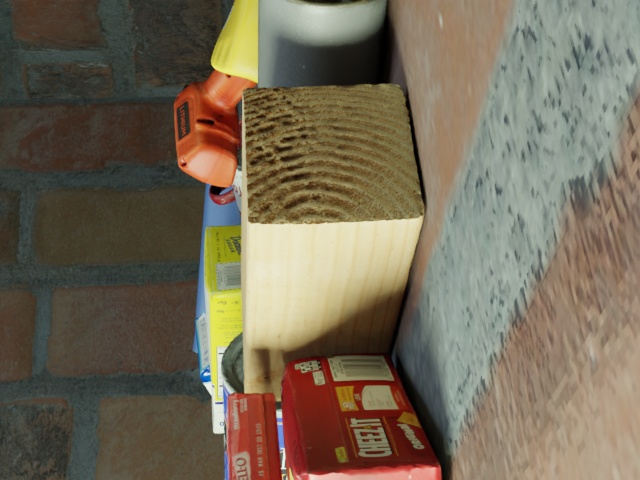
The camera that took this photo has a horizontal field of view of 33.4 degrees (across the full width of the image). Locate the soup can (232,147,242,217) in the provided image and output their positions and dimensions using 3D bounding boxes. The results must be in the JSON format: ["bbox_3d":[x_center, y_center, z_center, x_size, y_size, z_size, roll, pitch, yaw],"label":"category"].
[{"bbox_3d":[-0.046,-0.038,1.028,0.068,0.068,0.102,-104,0,-65],"label":"soup can"}]

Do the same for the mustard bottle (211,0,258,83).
[{"bbox_3d":[-0.018,-0.199,0.721,0.096,0.058,0.192,-90,19,-81],"label":"mustard bottle"}]

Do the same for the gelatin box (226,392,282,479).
[{"bbox_3d":[-0.037,0.141,0.596,0.073,0.030,0.089,-97,6,-49],"label":"gelatin box"}]

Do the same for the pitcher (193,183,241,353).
[{"bbox_3d":[-0.087,0.025,1.351,0.149,0.144,0.243,-170,82,-72],"label":"pitcher"}]

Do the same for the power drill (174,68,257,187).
[{"bbox_3d":[-0.050,-0.131,0.866,0.188,0.057,0.184,-48,33,32],"label":"power drill"}]

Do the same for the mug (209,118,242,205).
[{"bbox_3d":[-0.063,-0.073,1.103,0.093,0.117,0.081,61,-179,-24],"label":"mug"}]

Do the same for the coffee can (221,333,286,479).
[{"bbox_3d":[-0.025,0.148,0.833,0.103,0.102,0.140,-100,10,-54],"label":"coffee can"}]

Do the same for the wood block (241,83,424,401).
[{"bbox_3d":[-0.001,0.011,0.631,0.206,0.090,0.091,96,170,-56],"label":"wood block"}]

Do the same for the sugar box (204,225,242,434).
[{"bbox_3d":[-0.080,0.083,0.968,0.093,0.048,0.176,-99,7,-50],"label":"sugar box"}]

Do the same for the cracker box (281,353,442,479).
[{"bbox_3d":[0.019,0.187,0.579,0.164,0.072,0.214,-113,21,-76],"label":"cracker box"}]
